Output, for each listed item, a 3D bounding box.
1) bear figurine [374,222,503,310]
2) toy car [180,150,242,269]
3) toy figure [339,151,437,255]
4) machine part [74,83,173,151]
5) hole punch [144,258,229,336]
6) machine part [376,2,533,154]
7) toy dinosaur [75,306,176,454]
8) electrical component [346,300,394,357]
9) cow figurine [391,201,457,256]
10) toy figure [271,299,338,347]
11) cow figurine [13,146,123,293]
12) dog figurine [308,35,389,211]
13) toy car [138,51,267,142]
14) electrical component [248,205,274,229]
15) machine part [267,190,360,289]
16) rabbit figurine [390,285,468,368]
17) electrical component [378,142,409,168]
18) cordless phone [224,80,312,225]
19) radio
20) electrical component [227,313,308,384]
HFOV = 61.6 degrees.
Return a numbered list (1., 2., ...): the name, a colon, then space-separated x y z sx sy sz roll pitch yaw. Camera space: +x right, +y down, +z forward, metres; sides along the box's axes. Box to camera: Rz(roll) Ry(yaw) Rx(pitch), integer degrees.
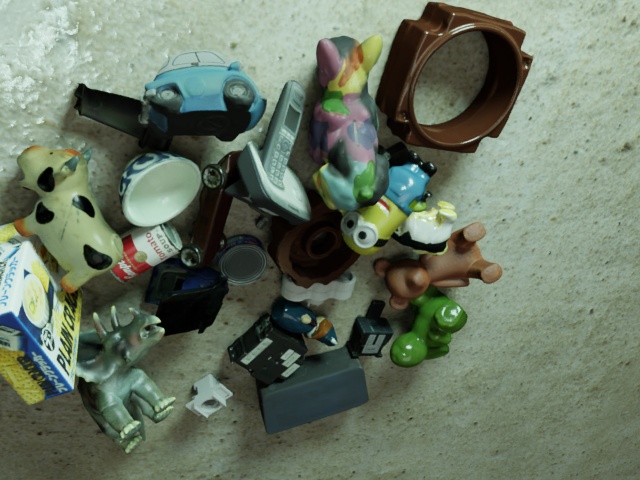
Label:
1. bear figurine: 0.212 0.052 0.999 0.196 0.132 0.120 -21 92 -10
2. toy car: -0.163 -0.047 0.817 0.053 0.089 0.202 28 118 13
3. toy figure: 0.110 -0.052 0.850 0.180 0.082 0.089 -48 136 3
4. machine part: -0.261 -0.168 0.726 0.139 0.039 0.084 18 121 -31
5. hole punch: -0.226 0.091 0.892 0.116 0.092 0.142 -1 132 -36
6. machine part: 0.202 -0.239 0.813 0.201 0.087 0.201 4 123 -23
7. toy dinosaur: -0.355 0.255 0.925 0.131 0.192 0.404 -36 169 -38
8. electrical component: 0.109 0.183 1.099 0.075 0.048 0.119 9 122 -25
9. cow figurine: 0.147 -0.027 0.937 0.167 0.068 0.098 9 113 -1
10. toy figure: -0.021 0.160 1.025 0.154 0.064 0.058 31 95 -33
11. cow figurine: -0.342 -0.040 0.736 0.127 0.085 0.194 -28 105 5
12. dog figurine: 0.040 -0.172 0.750 0.108 0.192 0.219 -8 141 -7
13. toy car: -0.157 -0.193 0.705 0.162 0.103 0.109 -6 162 -21
14. electrical component: -0.085 -0.061 0.873 0.063 0.021 0.094 30 110 -33
15. machine part: -0.002 -0.003 0.908 0.179 0.056 0.179 -17 131 -21
16. rabbit figurine: 0.207 0.186 1.095 0.170 0.121 0.159 -48 148 -2
17. electrical component: 0.121 -0.116 0.894 0.078 0.045 0.102 -24 128 -1
18. cordless phone: -0.049 -0.126 0.786 0.146 0.089 0.184 27 81 -60
19. radio: -0.017 0.312 1.128 0.230 0.073 0.130 -15 126 -11
20. electrical component: -0.093 0.215 1.042 0.115 0.058 0.134 -40 127 12
